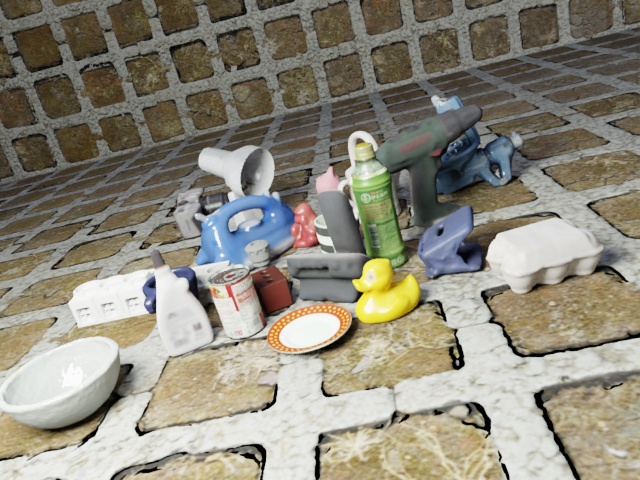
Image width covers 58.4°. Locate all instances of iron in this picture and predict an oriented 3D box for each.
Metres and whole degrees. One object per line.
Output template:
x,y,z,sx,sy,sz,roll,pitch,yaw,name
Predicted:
-0.141,-0.033,1.195,0.259,0.142,0.118,-29,25,-33,iron

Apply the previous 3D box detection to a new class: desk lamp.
-0.196,-0.117,1.344,0.202,0.214,0.118,2,27,38,desk lamp

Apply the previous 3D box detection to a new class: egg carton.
0.329,0.020,0.847,0.150,0.069,0.107,-16,21,-4,egg carton

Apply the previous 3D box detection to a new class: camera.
-0.300,-0.084,1.487,0.137,0.101,0.143,-14,21,1,camera

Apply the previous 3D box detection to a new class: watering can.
0.111,-0.142,1.230,0.100,0.194,0.173,3,27,38,watering can

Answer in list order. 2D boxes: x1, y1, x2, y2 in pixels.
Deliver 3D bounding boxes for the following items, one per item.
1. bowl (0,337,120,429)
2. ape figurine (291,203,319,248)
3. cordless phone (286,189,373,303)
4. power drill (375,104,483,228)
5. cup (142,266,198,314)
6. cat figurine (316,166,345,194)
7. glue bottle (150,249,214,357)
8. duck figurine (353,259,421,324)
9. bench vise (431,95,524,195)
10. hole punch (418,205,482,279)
-0.356,0.212,0.811,0.167,0.075,0.167,-13,21,5,bowl
-0.027,-0.032,1.187,0.076,0.092,0.077,-20,22,-13,ape figurine
0.009,0.003,0.942,0.147,0.185,0.094,-4,24,26,cordless phone
0.223,-0.139,1.127,0.229,0.209,0.075,-17,21,-4,power drill
-0.248,0.111,0.968,0.091,0.095,0.118,-6,23,21,cup
0.029,-0.106,1.299,0.067,0.118,0.127,-16,21,-2,cat figurine
-0.226,0.093,0.888,0.078,0.173,0.037,-20,22,-13,glue bottle
0.097,0.068,0.859,0.104,0.086,0.077,-19,21,-10,duck figurine
0.324,-0.221,1.249,0.207,0.220,0.121,-17,21,-7,bench vise
0.211,0.001,0.944,0.101,0.091,0.109,-8,22,17,hole punch
